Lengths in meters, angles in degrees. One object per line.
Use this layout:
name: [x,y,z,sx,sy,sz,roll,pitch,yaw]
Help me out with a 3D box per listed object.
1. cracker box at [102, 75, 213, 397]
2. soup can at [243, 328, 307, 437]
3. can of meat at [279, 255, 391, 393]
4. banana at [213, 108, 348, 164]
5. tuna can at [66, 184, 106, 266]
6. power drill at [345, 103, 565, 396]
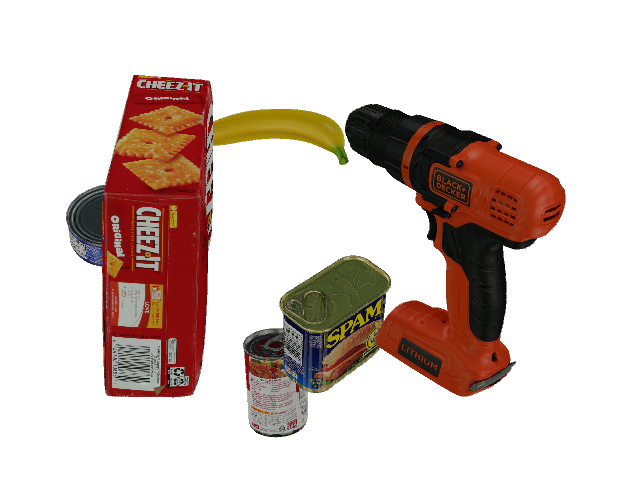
cracker box: [-0.117,-0.010,0.802,0.072,0.164,0.213,3,29,-5]
soup can: [-0.049,0.158,1.186,0.068,0.102,0.068,-2,24,1]
can of meat: [0.012,0.076,0.950,0.101,0.084,0.058,-31,51,-33]
banana: [-0.053,-0.133,1.297,0.198,0.037,0.069,8,39,18]
tuna can: [-0.202,-0.014,1.039,0.086,0.086,0.034,2,-45,-2]
power drill: [0.084,0.005,0.775,0.057,0.188,0.185,-23,38,-35]
